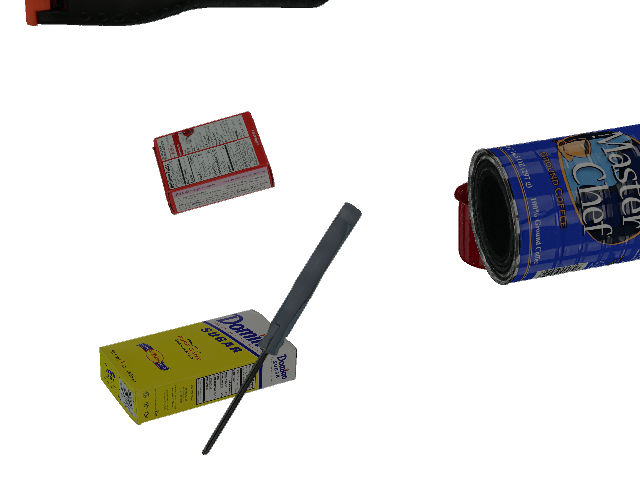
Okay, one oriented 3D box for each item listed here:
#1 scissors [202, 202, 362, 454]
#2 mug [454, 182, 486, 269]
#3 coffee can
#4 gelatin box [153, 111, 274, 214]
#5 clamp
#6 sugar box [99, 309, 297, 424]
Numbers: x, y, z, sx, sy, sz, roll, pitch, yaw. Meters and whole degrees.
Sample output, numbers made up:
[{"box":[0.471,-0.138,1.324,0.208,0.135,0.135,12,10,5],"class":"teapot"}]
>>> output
[{"box":[-0.027,0.059,0.718,0.016,0.201,0.096,31,-8,2],"class":"scissors"},{"box":[0.210,-0.022,1.247,0.093,0.081,0.117,19,33,38],"class":"mug"},{"box":[0.193,-0.029,0.794,0.140,0.103,0.103,-10,1,-8],"class":"coffee can"},{"box":[-0.090,-0.065,0.892,0.089,0.030,0.073,-17,46,-5],"class":"gelatin box"},{"box":[-0.091,-0.153,0.619,0.171,0.039,0.120,-9,23,-24],"class":"clamp"},{"box":[-0.121,0.122,1.067,0.175,0.048,0.093,-15,32,-28],"class":"sugar box"}]
